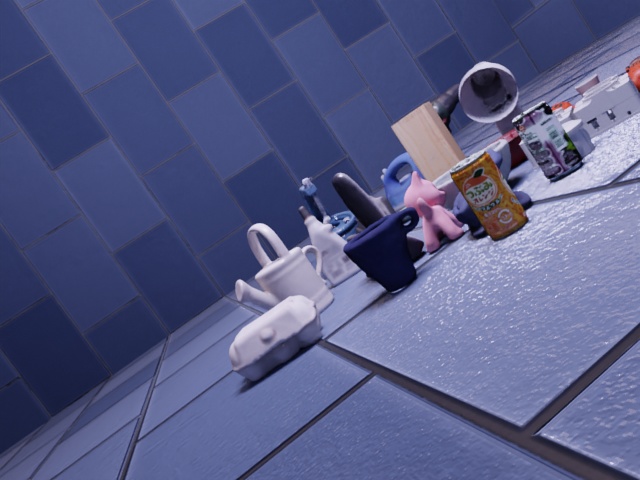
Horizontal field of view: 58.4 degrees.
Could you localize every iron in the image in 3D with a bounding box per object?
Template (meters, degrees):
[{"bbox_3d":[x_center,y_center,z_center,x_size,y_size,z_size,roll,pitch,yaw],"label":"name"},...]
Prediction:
[{"bbox_3d":[0.233,-0.164,1.545,0.119,0.141,0.257,-37,5,-34],"label":"iron"}]

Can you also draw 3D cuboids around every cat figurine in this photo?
[{"bbox_3d":[0.173,-0.053,0.922,0.067,0.118,0.128,-33,5,17],"label":"cat figurine"}]

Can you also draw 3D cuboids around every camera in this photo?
[{"bbox_3d":[0.109,-0.049,1.487,0.143,0.101,0.137,-32,5,32],"label":"camera"}]

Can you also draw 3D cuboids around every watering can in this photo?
[{"bbox_3d":[-0.072,0.059,1.032,0.100,0.194,0.173,-31,6,39],"label":"watering can"}]

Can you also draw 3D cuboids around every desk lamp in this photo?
[{"bbox_3d":[0.400,-0.298,1.270,0.117,0.213,0.203,-32,5,27],"label":"desk lamp"}]

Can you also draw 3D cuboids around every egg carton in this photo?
[{"bbox_3d":[-0.066,0.145,0.862,0.150,0.069,0.107,-34,4,2],"label":"egg carton"}]

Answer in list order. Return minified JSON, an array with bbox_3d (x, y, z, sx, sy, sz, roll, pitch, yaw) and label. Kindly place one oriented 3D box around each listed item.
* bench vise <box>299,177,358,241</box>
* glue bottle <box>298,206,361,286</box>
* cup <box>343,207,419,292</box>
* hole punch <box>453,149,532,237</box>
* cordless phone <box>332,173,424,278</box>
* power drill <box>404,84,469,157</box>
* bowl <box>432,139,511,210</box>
[{"bbox_3d":[0.002,-0.036,1.354,0.122,0.220,0.207,-37,5,-34],"label":"bench vise"},{"bbox_3d":[0.011,0.004,1.153,0.078,0.173,0.037,-33,5,13],"label":"glue bottle"},{"bbox_3d":[0.105,0.017,0.814,0.118,0.095,0.091,-34,4,2],"label":"cup"},{"bbox_3d":[0.231,-0.068,0.816,0.101,0.091,0.109,-33,4,12],"label":"hole punch"},{"bbox_3d":[0.078,-0.032,0.954,0.094,0.185,0.147,-36,5,-14],"label":"cordless phone"},{"bbox_3d":[0.349,-0.287,1.577,0.229,0.208,0.075,-35,5,-5],"label":"power drill"},{"bbox_3d":[0.269,-0.100,1.001,0.167,0.075,0.167,-34,4,3],"label":"bowl"}]
